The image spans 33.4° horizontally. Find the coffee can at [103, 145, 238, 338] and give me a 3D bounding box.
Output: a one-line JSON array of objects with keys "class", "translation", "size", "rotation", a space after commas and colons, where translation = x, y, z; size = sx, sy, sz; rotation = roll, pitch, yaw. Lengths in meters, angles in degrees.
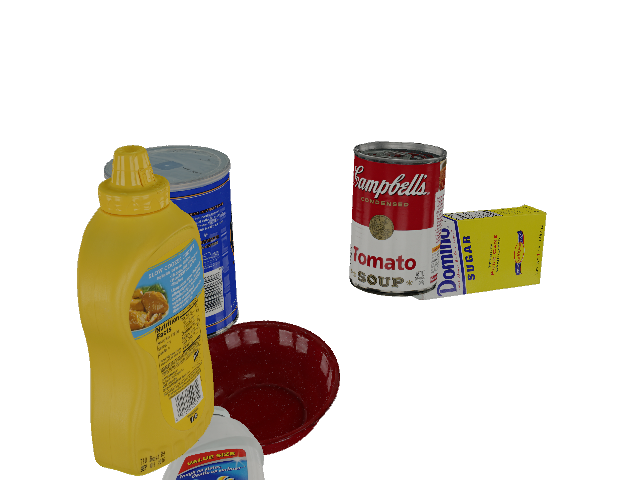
[{"class": "coffee can", "translation": [-0.123, 0.002, 0.894], "size": [0.103, 0.140, 0.103], "rotation": [-2, 22, 0]}]

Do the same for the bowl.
[{"class": "bowl", "translation": [-0.059, 0.149, 1.008], "size": [0.162, 0.055, 0.162], "rotation": [-4, 38, 3]}]

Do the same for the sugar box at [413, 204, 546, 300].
[{"class": "sugar box", "translation": [0.182, 0.013, 1.251], "size": [0.175, 0.093, 0.048], "rotation": [-8, 17, -31]}]

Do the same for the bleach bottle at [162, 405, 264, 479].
[{"class": "bleach bottle", "translation": [-0.092, 0.213, 0.835], "size": [0.102, 0.068, 0.251], "rotation": [-3, 26, -4]}]

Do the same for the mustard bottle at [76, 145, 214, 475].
[{"class": "mustard bottle", "translation": [-0.105, 0.037, 0.639], "size": [0.058, 0.192, 0.096], "rotation": [10, 25, 25]}]

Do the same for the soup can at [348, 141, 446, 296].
[{"class": "soup can", "translation": [0.056, -0.017, 0.786], "size": [0.068, 0.102, 0.068], "rotation": [2, 16, -1]}]
